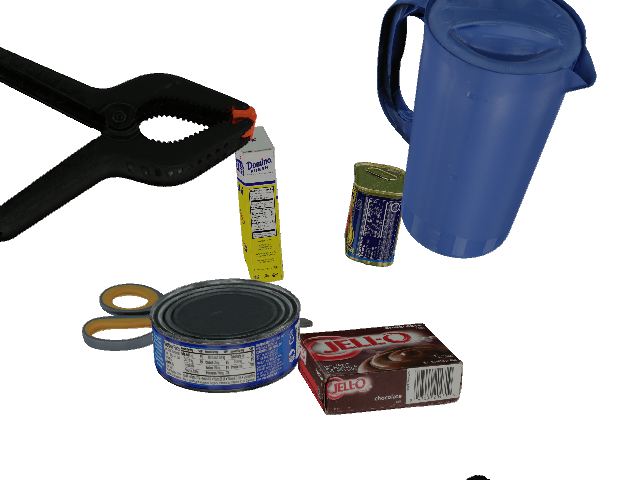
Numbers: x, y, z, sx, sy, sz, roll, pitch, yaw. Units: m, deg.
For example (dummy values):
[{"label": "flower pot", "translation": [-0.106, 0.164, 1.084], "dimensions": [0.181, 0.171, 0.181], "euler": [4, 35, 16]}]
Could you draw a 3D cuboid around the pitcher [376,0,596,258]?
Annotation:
[{"label": "pitcher", "translation": [0.131, -0.104, 0.951], "dimensions": [0.145, 0.149, 0.243], "euler": [-7, -41, -14]}]

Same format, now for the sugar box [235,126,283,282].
[{"label": "sugar box", "translation": [-0.078, -0.044, 1.325], "dimensions": [0.048, 0.176, 0.093], "euler": [-10, 24, -9]}]

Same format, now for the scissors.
[{"label": "scissors", "translation": [-0.116, 0.063, 0.973], "dimensions": [0.201, 0.016, 0.096], "euler": [-7, 35, -14]}]

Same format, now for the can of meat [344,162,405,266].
[{"label": "can of meat", "translation": [0.057, -0.029, 1.137], "dimensions": [0.057, 0.084, 0.102], "euler": [8, 20, -2]}]

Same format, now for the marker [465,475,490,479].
[{"label": "marker", "translation": [0.095, 0.193, 0.675], "dimensions": [0.020, 0.121, 0.020], "euler": [1, 36, -1]}]

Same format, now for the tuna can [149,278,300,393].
[{"label": "tuna can", "translation": [-0.054, 0.053, 0.611], "dimensions": [0.086, 0.034, 0.086], "euler": [-1, 21, 0]}]

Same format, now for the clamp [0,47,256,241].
[{"label": "clamp", "translation": [-0.151, -0.071, 0.775], "dimensions": [0.209, 0.164, 0.036], "euler": [1, -30, -10]}]

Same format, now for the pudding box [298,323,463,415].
[{"label": "pudding box", "translation": [0.045, 0.100, 0.851], "dimensions": [0.113, 0.039, 0.090], "euler": [-2, 17, -15]}]
